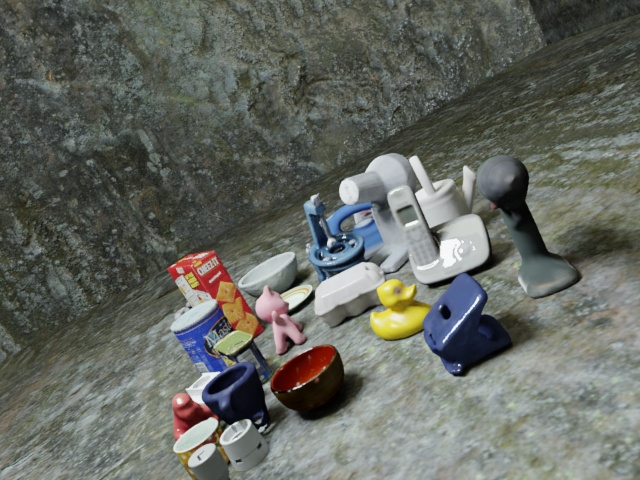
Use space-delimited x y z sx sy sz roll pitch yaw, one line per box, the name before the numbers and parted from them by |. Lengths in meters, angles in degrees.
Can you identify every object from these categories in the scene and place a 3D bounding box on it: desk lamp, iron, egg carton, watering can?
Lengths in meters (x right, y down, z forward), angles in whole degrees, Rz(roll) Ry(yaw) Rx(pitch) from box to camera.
desk lamp | 0.138 -0.064 1.249 0.117 0.214 0.204 -15 19 47
iron | 0.112 -0.040 1.374 0.258 0.141 0.118 -29 13 0
egg carton | 0.059 0.102 1.102 0.150 0.069 0.107 -27 13 7
watering can | 0.241 -0.089 1.169 0.173 0.194 0.100 -30 13 -6

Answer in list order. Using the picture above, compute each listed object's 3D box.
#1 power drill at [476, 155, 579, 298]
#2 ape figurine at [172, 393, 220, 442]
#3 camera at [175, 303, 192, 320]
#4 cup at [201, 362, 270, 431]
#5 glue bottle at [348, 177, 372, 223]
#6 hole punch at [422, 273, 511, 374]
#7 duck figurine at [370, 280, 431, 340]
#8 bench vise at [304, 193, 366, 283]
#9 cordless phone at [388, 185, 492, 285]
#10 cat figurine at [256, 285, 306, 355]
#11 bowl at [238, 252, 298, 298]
power drill | 0.285 -0.030 0.813 0.075 0.208 0.229 -26 13 12
ape figurine | -0.204 0.285 0.908 0.078 0.092 0.076 -35 14 -24
camera | -0.312 0.200 1.448 0.143 0.101 0.137 -24 14 19
cup | -0.117 0.249 0.852 0.091 0.095 0.117 -28 13 2
glue bottle | 0.112 -0.086 1.482 0.078 0.173 0.037 -30 13 -6
hole punch | 0.183 0.108 0.763 0.101 0.091 0.108 -28 13 3
duck figurine | 0.121 0.106 0.918 0.104 0.086 0.078 -22 14 27
bench vise | 0.004 0.010 1.234 0.206 0.220 0.122 -14 19 47
cordless phone | 0.207 -0.023 1.007 0.147 0.185 0.094 -23 14 23
cat figurine | -0.087 0.148 1.129 0.067 0.118 0.127 -30 13 -5
bowl | -0.121 0.103 1.474 0.167 0.075 0.167 -27 13 7
